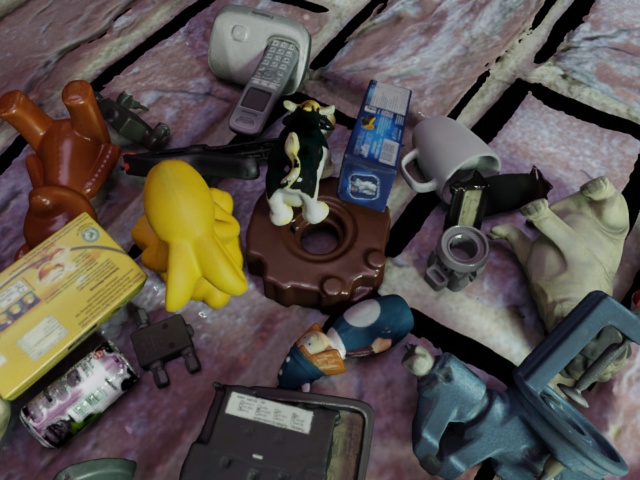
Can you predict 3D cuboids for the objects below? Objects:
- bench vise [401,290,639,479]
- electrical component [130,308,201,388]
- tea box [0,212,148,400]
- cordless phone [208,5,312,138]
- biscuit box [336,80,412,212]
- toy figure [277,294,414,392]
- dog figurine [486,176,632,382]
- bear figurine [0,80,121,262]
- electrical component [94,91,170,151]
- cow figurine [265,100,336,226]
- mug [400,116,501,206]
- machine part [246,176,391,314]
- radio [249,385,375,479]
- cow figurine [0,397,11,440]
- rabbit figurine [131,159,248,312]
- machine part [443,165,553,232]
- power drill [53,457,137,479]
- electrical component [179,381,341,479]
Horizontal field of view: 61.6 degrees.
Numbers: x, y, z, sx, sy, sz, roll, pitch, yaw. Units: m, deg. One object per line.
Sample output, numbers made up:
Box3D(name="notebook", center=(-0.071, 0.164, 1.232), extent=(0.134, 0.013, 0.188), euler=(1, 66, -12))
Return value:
Box3D(name="bench vise", center=(0.200, 0.131, 0.489), extent=(0.224, 0.129, 0.240), euler=(42, 102, 13))
Box3D(name="electrical component", center=(-0.169, 0.110, 0.584), extent=(0.063, 0.021, 0.094), euler=(-24, 63, -12))
Box3D(name="tea box", center=(-0.270, 0.064, 0.537), extent=(0.098, 0.068, 0.169), euler=(48, 61, -3))
Box3D(name="cordless phone", center=(-0.103, -0.223, 0.737), extent=(0.147, 0.088, 0.184), euler=(19, 67, 10))
Box3D(name="biscuit box", center=(0.068, -0.120, 0.649), extent=(0.059, 0.062, 0.203), euler=(16, 42, 3))
Box3D(name="toy figure", center=(0.023, 0.106, 0.565), extent=(0.154, 0.064, 0.057), euler=(-24, 94, -15))
Box3D(name="dog figurine", center=(0.297, 0.042, 0.586), extent=(0.172, 0.121, 0.190), euler=(-21, 77, -7))
Box3D(name="bear figurine", center=(-0.311, -0.071, 0.630), extent=(0.120, 0.131, 0.196), euler=(-6, 55, 5))
Box3D(name="electrical component", center=(-0.248, -0.161, 0.714), extent=(0.102, 0.078, 0.045), euler=(41, 93, 26))
Box3D(name="cow figurine", center=(-0.021, -0.106, 0.602), extent=(0.068, 0.098, 0.167), euler=(3, 58, 10))
Box3D(name="mug", center=(0.150, -0.101, 0.671), extent=(0.110, 0.080, 0.107), euler=(-23, 51, -5))
Box3D(name="machine part", center=(-0.001, -0.002, 0.626), extent=(0.179, 0.056, 0.179), euler=(-1, 59, 1))
Box3D(name="radio", center=(-0.034, 0.251, 0.474), extent=(0.131, 0.073, 0.229), euler=(10, 61, 6))
Box3D(name="cow figurine", center=(-0.394, 0.148, 0.531), extent=(0.195, 0.085, 0.127), euler=(20, 69, 14))
Box3D(name="rabbit figurine", center=(-0.143, -0.003, 0.562), extent=(0.122, 0.173, 0.162), euler=(-12, 57, -11))
Box3D(name="machine part", center=(0.211, -0.049, 0.645), extent=(0.139, 0.084, 0.039), euler=(-14, 34, -17))
Box3D(name="power drill", center=(-0.159, 0.280, 0.413), extent=(0.232, 0.086, 0.207), euler=(-48, 56, 19))
Box3D(name="electrical component", center=(-0.052, 0.193, 0.433), extent=(0.115, 0.058, 0.134), euler=(12, 63, 10))
